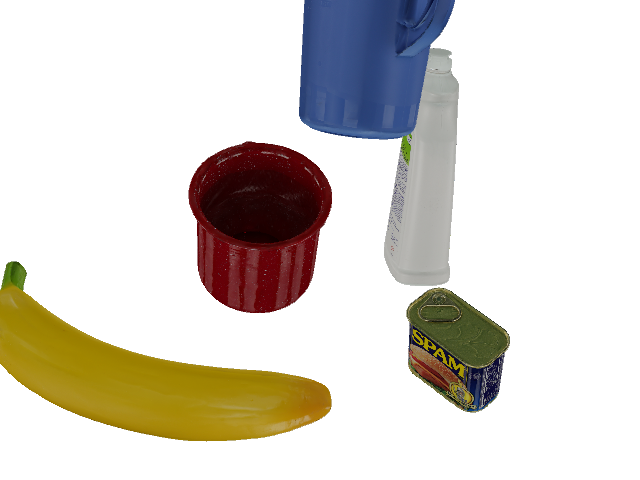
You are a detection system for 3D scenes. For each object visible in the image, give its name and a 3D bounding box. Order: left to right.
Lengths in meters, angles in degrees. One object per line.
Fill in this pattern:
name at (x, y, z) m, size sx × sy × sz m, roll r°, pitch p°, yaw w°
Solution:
banana at (-0.095, 0.061, 0.523) m, size 0.198 × 0.069 × 0.037 m, roll 21°, pitch -38°, yaw 17°
mug at (-0.044, -0.014, 0.726) m, size 0.093 × 0.117 × 0.081 m, roll -5°, pitch -39°, yaw -11°
pitcher at (0.051, -0.214, 0.937) m, size 0.145 × 0.243 × 0.149 m, roll 8°, pitch 15°, yaw 7°
bleach bottle at (0.117, -0.083, 1.172) m, size 0.068 × 0.251 × 0.102 m, roll 0°, pitch 26°, yaw -10°
can of meat at (0.132, 0.110, 1.045) m, size 0.057 × 0.084 × 0.102 m, roll -36°, pitch 55°, yaw -27°
